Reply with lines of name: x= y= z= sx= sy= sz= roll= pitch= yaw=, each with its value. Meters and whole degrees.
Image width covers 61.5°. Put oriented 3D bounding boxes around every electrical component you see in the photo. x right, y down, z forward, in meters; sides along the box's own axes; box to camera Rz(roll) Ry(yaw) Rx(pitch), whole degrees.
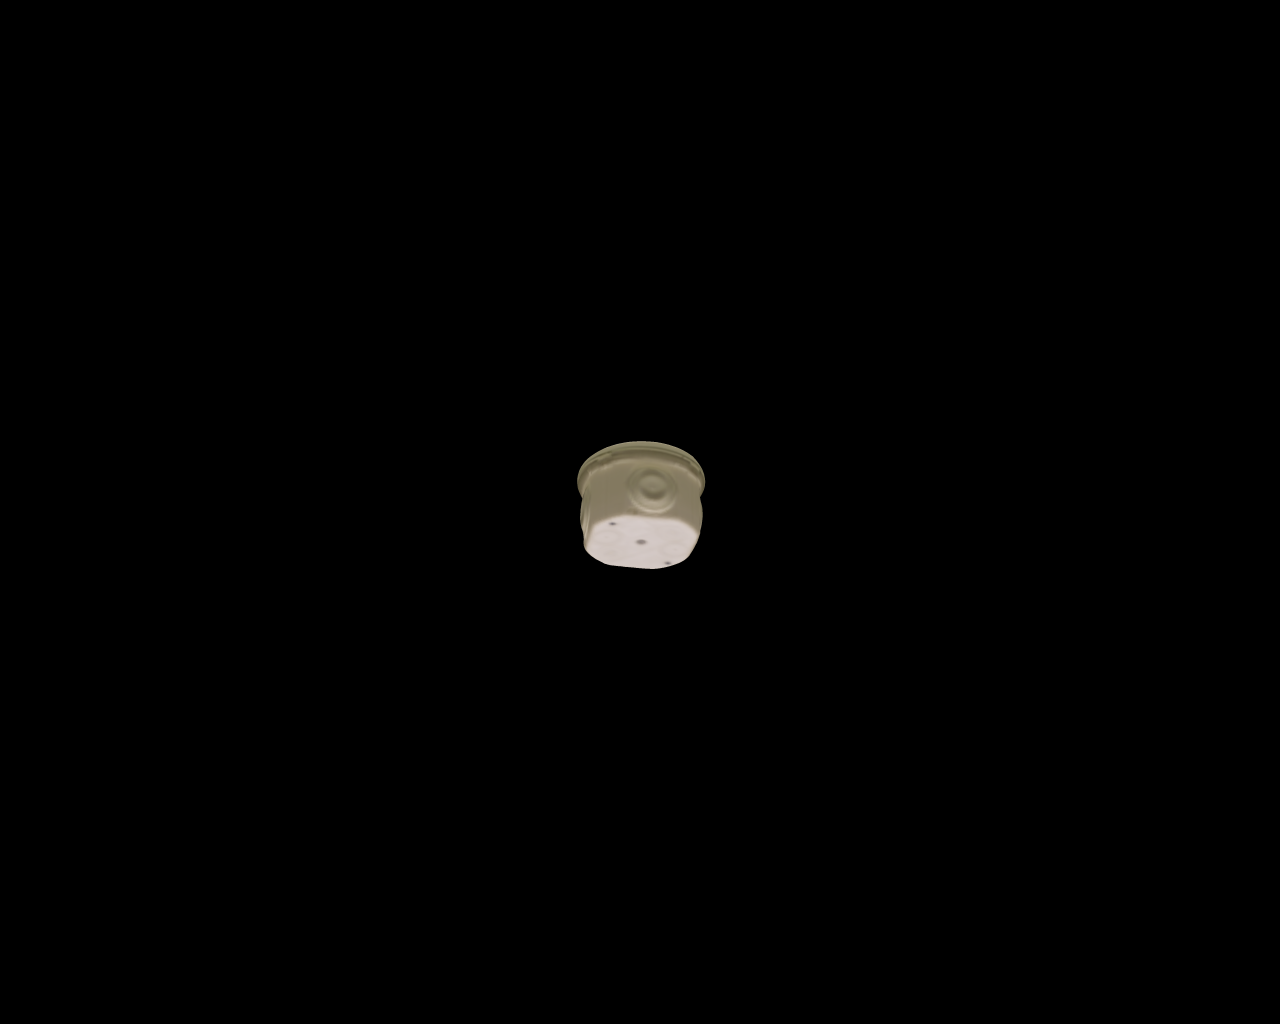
electrical component: x=0.001 y=-0.003 z=0.650 sx=0.080 sy=0.051 sz=0.080 roll=0 pitch=-31 yaw=0
